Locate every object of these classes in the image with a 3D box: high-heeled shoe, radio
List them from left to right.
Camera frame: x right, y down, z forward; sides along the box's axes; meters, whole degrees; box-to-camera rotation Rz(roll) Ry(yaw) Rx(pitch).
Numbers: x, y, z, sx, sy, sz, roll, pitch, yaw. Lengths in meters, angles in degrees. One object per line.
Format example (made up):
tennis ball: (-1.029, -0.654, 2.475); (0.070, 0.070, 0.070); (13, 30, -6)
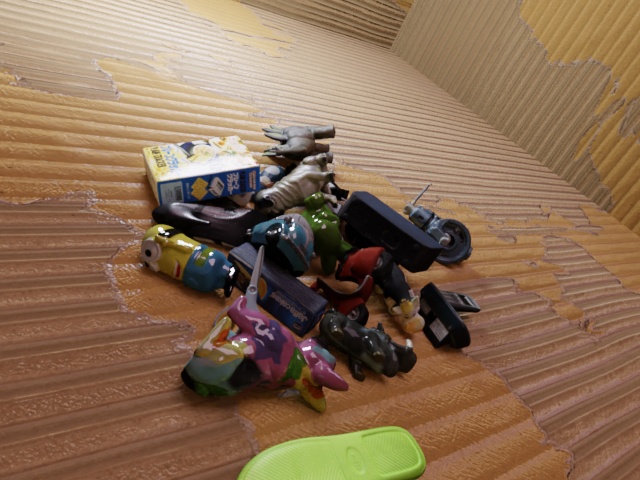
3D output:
high-heeled shoe: (-0.216, -0.033, 1.099); (0.145, 0.086, 0.248); (9, 0, 31)
radio: (0.157, -0.020, 1.210); (0.230, 0.073, 0.131); (37, 17, 19)

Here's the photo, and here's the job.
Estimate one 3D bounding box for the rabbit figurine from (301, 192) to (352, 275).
rabbit figurine: (-0.002, -0.003, 1.139); (0.159, 0.121, 0.170); (57, -1, -14)

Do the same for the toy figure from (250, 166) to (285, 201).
toy figure: (-0.134, -0.140, 1.318); (0.064, 0.057, 0.154); (-5, 23, 22)

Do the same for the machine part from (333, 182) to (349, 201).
machine part: (0.028, -0.160, 1.498); (0.084, 0.039, 0.139); (7, 33, -47)

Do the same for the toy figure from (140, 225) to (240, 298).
toy figure: (-0.229, 0.037, 0.941); (0.180, 0.082, 0.089); (21, 15, 0)

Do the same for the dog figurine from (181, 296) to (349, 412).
dog figurine: (-0.071, 0.194, 0.800); (0.219, 0.108, 0.191); (34, 35, 0)

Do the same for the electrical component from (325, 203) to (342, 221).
electrical component: (0.028, -0.074, 1.353); (0.075, 0.047, 0.119); (30, 32, 2)

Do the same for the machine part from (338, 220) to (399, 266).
machine part: (0.108, 0.019, 1.267); (0.179, 0.056, 0.179); (20, 32, -13)

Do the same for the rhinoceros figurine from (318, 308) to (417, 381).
rhinoceros figurine: (0.084, 0.192, 0.967); (0.190, 0.073, 0.112); (26, 25, -6)

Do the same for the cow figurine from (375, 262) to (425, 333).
cow figurine: (0.164, 0.110, 1.116); (0.068, 0.098, 0.167); (-26, 45, -3)

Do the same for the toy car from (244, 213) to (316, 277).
toy car: (-0.065, 0.000, 1.040); (0.103, 0.109, 0.162); (-46, 29, -25)

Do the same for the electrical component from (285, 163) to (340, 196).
electrical component: (-0.032, -0.149, 1.411); (0.115, 0.058, 0.134); (-10, 46, -49)

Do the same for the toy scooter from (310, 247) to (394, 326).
toy scooter: (0.058, 0.081, 1.073); (0.135, 0.075, 0.184); (19, 66, 25)

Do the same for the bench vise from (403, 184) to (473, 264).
bench vise: (0.309, -0.023, 1.411); (0.223, 0.129, 0.240); (52, 14, 3)

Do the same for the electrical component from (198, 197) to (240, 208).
electrical component: (-0.217, -0.075, 1.162); (0.102, 0.045, 0.078); (33, 2, 4)

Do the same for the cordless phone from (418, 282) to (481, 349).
cordless phone: (0.304, 0.168, 1.173); (0.184, 0.088, 0.147); (9, 34, -37)

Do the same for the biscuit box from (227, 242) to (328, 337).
biscuit box: (-0.085, 0.090, 0.994); (0.203, 0.059, 0.063); (35, 29, 14)

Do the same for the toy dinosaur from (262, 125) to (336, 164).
toy dinosaur: (-0.059, -0.259, 1.455); (0.199, 0.105, 0.471); (0, 12, -2)

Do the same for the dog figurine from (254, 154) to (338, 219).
dog figurine: (-0.068, -0.128, 1.267); (0.191, 0.121, 0.172); (-12, 25, -5)
